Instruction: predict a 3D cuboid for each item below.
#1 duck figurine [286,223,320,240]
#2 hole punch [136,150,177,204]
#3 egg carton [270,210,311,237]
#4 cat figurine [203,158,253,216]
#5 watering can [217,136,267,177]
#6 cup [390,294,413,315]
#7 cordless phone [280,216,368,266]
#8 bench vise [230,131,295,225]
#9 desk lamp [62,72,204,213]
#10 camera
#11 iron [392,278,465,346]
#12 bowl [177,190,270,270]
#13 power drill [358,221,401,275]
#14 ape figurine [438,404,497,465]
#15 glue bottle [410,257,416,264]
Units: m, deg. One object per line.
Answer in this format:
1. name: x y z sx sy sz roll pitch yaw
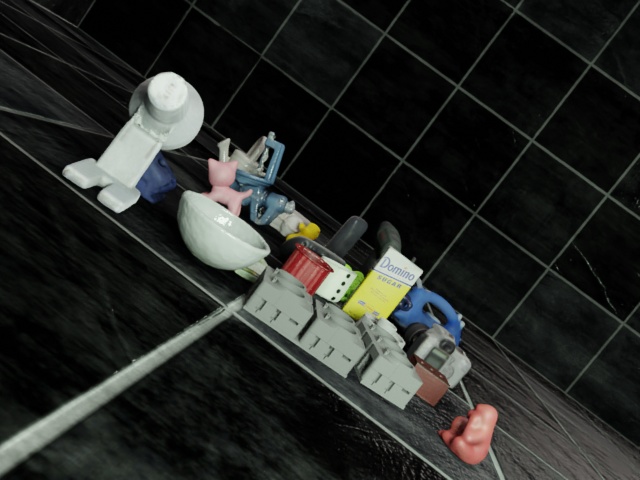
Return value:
1. duck figurine: -0.032 -0.004 1.566 0.104 0.086 0.078 40 7 28
2. hole punch: -0.300 -0.128 1.021 0.101 0.091 0.108 36 7 -8
3. egg carton: -0.089 -0.052 1.676 0.107 0.069 0.150 38 7 12
4. cat figurine: -0.219 -0.130 1.343 0.128 0.117 0.067 36 7 -3
5. watering can: -0.219 -0.223 1.650 0.174 0.194 0.100 31 8 -40
6. cup: 0.176 0.164 1.442 0.092 0.095 0.117 31 9 -42
7. cordless phone: 0.012 0.005 1.307 0.148 0.185 0.094 32 8 -32
8. bench vise: -0.140 -0.161 1.519 0.208 0.219 0.121 35 7 -13
9. desk lamp: -0.271 -0.165 0.894 0.118 0.213 0.203 35 7 -13
10. camera: 0.259 0.242 1.302 0.143 0.100 0.136 34 7 -21
11. iron: 0.308 0.218 1.548 0.259 0.141 0.118 35 7 -18
12. bowl: -0.166 -0.002 0.917 0.167 0.074 0.167 36 7 -4
13. power drill: 0.152 0.049 1.621 0.076 0.208 0.229 35 7 -13
14. ape figurine: 0.237 0.292 0.883 0.076 0.092 0.078 39 7 22
15. glue bottle: 0.222 0.119 1.648 0.037 0.173 0.078 38 7 11
